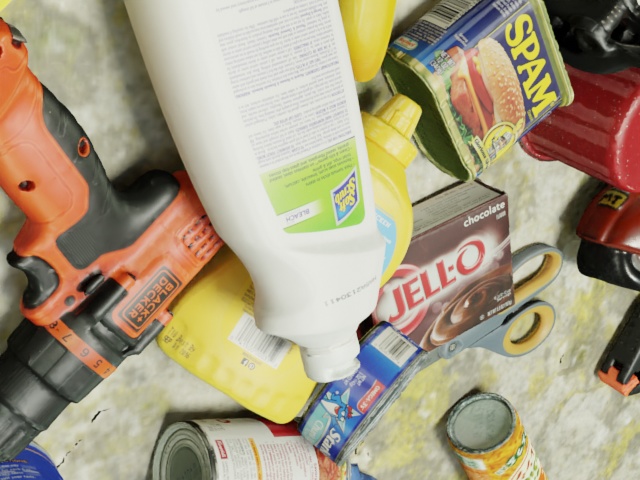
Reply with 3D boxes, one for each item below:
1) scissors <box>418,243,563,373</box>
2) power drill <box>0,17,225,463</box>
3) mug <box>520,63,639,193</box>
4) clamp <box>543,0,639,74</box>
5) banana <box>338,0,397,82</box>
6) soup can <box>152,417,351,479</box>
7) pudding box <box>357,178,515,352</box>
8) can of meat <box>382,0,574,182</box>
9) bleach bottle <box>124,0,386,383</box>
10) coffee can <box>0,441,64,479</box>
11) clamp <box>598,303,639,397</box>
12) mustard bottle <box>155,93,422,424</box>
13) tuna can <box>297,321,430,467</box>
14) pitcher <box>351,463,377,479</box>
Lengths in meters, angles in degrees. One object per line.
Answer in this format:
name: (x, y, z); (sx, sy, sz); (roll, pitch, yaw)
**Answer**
scissors: (0.101, 0.081, 0.756); (0.201, 0.016, 0.096); (-40, 132, -13)
power drill: (-0.146, 0.001, 0.497); (0.184, 0.057, 0.187); (-49, 136, -11)
mug: (0.196, -0.078, 0.696); (0.117, 0.082, 0.093); (22, 99, -42)
clamp: (0.156, -0.128, 0.582); (0.039, 0.172, 0.120); (-46, 124, -13)
banana: (0.047, -0.181, 0.556); (0.069, 0.037, 0.198); (20, 100, -39)
soup can: (-0.041, 0.141, 0.644); (0.102, 0.069, 0.068); (6, 110, -39)
pudding box: (0.070, 0.022, 0.684); (0.113, 0.039, 0.090); (-27, 127, -23)
can of meat: (0.091, -0.096, 0.625); (0.084, 0.058, 0.102); (-40, 132, -10)
bleach bottle: (-0.027, -0.046, 0.511); (0.102, 0.068, 0.251); (-23, 110, -28)
coffee can: (-0.151, 0.175, 0.528); (0.102, 0.140, 0.103); (-18, 123, -30)
clamp: (0.320, 0.062, 0.898); (0.210, 0.036, 0.164); (-44, 130, -11)
mustard bottle: (-0.004, 0.001, 0.597); (0.096, 0.058, 0.191); (35, 90, -17)
tuna can: (0.025, 0.089, 0.626); (0.086, 0.034, 0.086); (-49, 168, -14)
pitcher: (0.049, 0.271, 0.663); (0.145, 0.243, 0.149); (-42, 127, -7)
